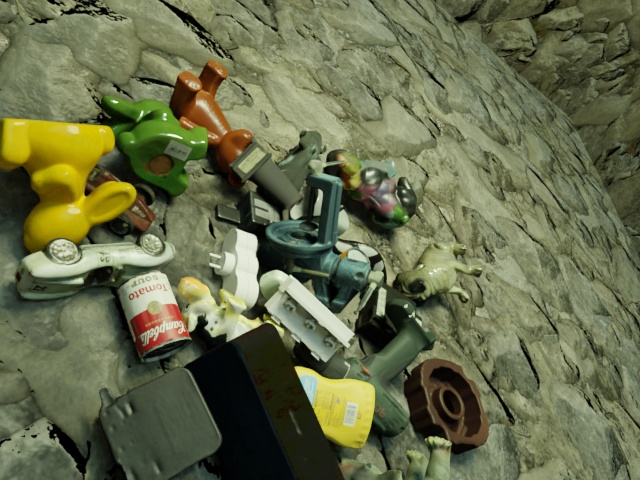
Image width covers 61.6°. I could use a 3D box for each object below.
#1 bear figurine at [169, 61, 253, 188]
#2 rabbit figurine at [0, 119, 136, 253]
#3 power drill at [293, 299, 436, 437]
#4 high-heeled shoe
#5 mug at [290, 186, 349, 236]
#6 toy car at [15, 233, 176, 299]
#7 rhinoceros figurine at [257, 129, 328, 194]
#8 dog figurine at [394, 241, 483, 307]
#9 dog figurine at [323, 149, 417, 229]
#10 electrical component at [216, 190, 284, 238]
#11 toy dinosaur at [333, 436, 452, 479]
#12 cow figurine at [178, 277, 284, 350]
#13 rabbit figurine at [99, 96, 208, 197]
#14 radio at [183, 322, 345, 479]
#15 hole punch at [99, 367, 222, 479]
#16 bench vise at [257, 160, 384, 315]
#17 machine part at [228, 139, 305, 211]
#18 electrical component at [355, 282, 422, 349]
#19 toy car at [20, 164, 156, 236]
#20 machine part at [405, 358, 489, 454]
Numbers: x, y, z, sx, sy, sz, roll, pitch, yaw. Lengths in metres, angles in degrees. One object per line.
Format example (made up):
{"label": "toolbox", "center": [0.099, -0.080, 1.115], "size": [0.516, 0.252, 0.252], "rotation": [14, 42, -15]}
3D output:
{"label": "bear figurine", "center": [-0.174, -0.201, 0.963], "size": [0.196, 0.132, 0.120], "rotation": [44, 41, 1]}
{"label": "rabbit figurine", "center": [-0.328, -0.065, 0.688], "size": [0.162, 0.122, 0.173], "rotation": [3, 96, -35]}
{"label": "power drill", "center": [0.090, 0.191, 0.893], "size": [0.232, 0.086, 0.207], "rotation": [50, 55, -8]}
{"label": "high-heeled shoe", "center": [0.032, 0.045, 1.023], "size": [0.145, 0.086, 0.248], "rotation": [-38, 117, -12]}
{"label": "mug", "center": [0.003, -0.056, 1.065], "size": [0.107, 0.081, 0.110], "rotation": [35, 24, -33]}
{"label": "toy car", "center": [-0.282, 0.034, 0.696], "size": [0.201, 0.073, 0.056], "rotation": [-5, 61, -47]}
{"label": "rhinoceros figurine", "center": [-0.049, -0.146, 1.053], "size": [0.073, 0.112, 0.190], "rotation": [38, 47, -13]}
{"label": "dog figurine", "center": [0.229, 0.064, 1.178], "size": [0.190, 0.121, 0.172], "rotation": [1, 23, -25]}
{"label": "dog figurine", "center": [0.099, -0.110, 1.152], "size": [0.219, 0.108, 0.191], "rotation": [-3, 57, -55]}
{"label": "electrical component", "center": [-0.121, -0.045, 0.948], "size": [0.119, 0.048, 0.075], "rotation": [23, 44, -33]}
{"label": "toy dinosaur", "center": [0.178, 0.436, 0.793], "size": [0.404, 0.131, 0.192], "rotation": [46, 50, -13]}
{"label": "cow figurine", "center": [-0.141, 0.123, 0.764], "size": [0.167, 0.098, 0.068], "rotation": [32, -3, -18]}
{"label": "rabbit figurine", "center": [-0.279, -0.167, 0.865], "size": [0.159, 0.121, 0.170], "rotation": [10, 34, -32]}
{"label": "radio", "center": [-0.074, 0.231, 0.668], "size": [0.073, 0.131, 0.229], "rotation": [-18, 82, -51]}
{"label": "hole punch", "center": [-0.189, 0.225, 0.635], "size": [0.116, 0.092, 0.142], "rotation": [-23, 78, -22]}
{"label": "bench vise", "center": [0.003, -0.006, 0.867], "size": [0.224, 0.240, 0.129], "rotation": [19, 25, 28]}
{"label": "machine part", "center": [-0.089, -0.107, 0.946], "size": [0.139, 0.039, 0.084], "rotation": [41, 72, -9]}
{"label": "electrical component", "center": [0.136, 0.155, 1.028], "size": [0.134, 0.058, 0.115], "rotation": [36, 41, -18]}
{"label": "toy car", "center": [-0.326, -0.086, 0.774], "size": [0.202, 0.053, 0.089], "rotation": [37, 36, -15]}
{"label": "machine part", "center": [0.234, 0.307, 1.000], "size": [0.179, 0.056, 0.179], "rotation": [26, 43, -27]}
